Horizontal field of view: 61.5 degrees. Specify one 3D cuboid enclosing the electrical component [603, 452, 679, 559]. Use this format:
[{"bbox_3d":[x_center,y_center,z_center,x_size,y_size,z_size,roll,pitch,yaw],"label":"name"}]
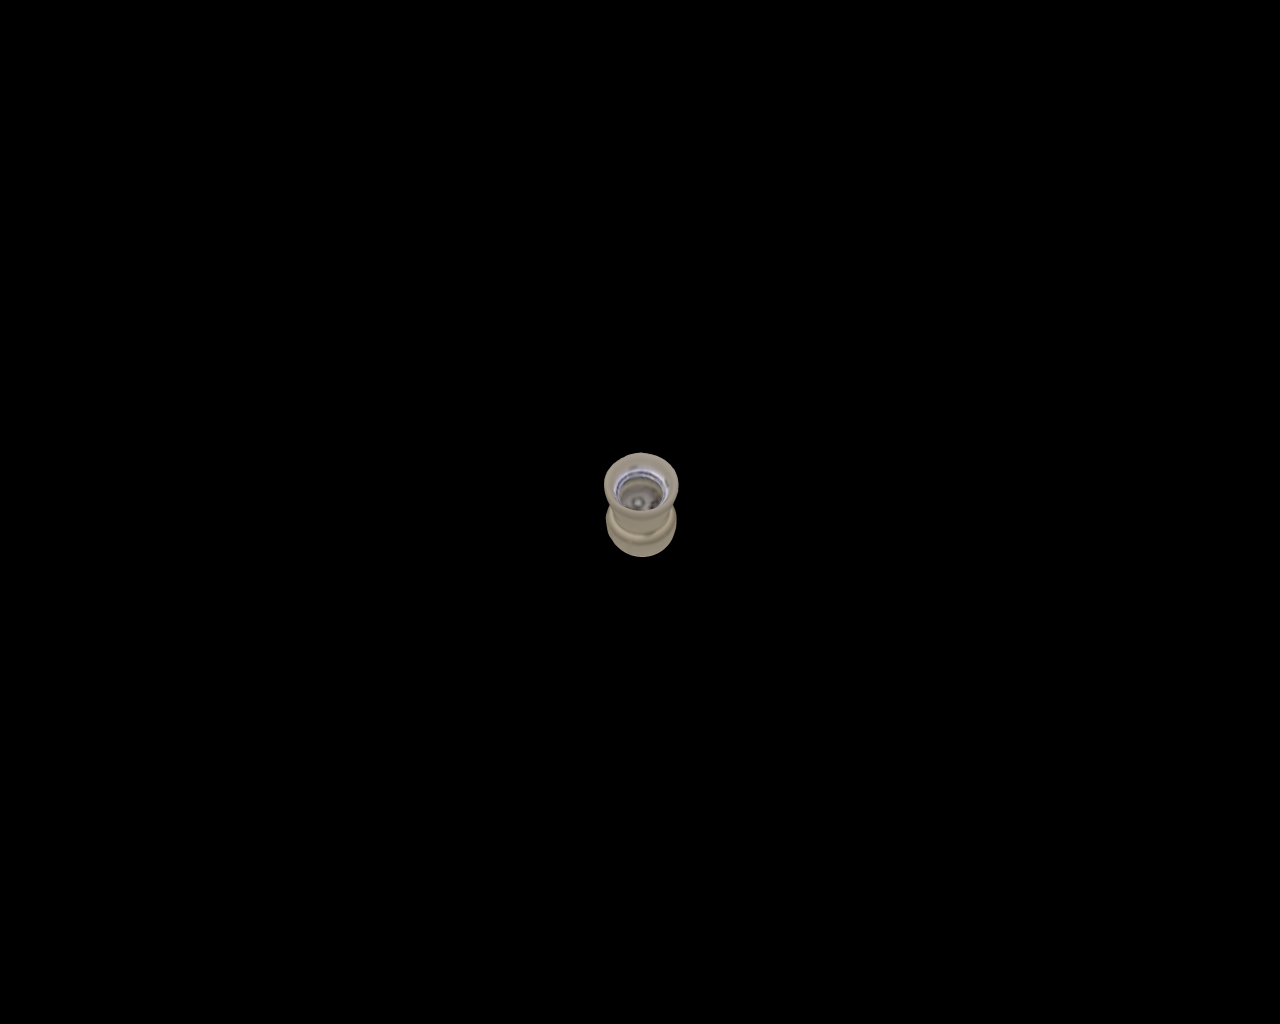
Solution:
[{"bbox_3d":[0.001,-0.003,0.650,0.045,0.045,0.055,0,-33,0],"label":"electrical component"}]
